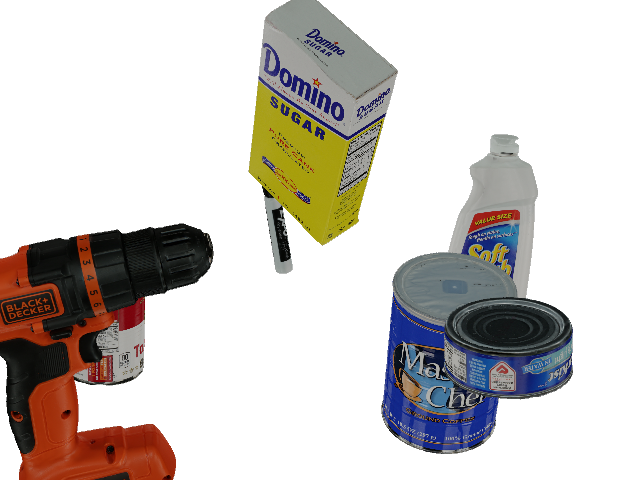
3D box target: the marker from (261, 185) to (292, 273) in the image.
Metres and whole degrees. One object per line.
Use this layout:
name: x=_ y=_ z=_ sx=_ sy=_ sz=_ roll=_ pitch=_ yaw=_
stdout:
marker: x=-0.046 y=-0.020 z=1.107 sx=0.020 sy=0.121 sz=0.020 roll=-6 pitch=32 yaw=3

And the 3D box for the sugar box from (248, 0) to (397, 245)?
sugar box: x=-0.004 y=-0.082 z=0.766 sx=0.048 sy=0.093 sz=0.176 roll=-36 pitch=-22 yaw=-24

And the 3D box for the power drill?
power drill: x=-0.150 y=0.084 z=0.707 sx=0.184 sy=0.187 sz=0.057 roll=-12 pitch=26 yaw=-6

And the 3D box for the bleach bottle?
bleach bottle: x=0.184 y=0.007 z=1.191 sx=0.103 sy=0.251 sz=0.068 roll=8 pitch=16 yaw=15

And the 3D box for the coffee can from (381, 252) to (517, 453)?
coffee can: x=0.108 y=0.096 z=0.914 sx=0.103 sy=0.140 sz=0.103 roll=2 pitch=32 yaw=-1

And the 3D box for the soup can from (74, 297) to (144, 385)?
soup can: x=-0.183 y=0.064 z=0.904 sx=0.068 sy=0.102 sz=0.068 roll=3 pitch=19 yaw=-1

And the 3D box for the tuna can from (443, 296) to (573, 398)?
tuna can: x=0.125 y=0.070 z=0.712 sx=0.086 sy=0.034 sz=0.086 roll=-3 pitch=22 yaw=1
